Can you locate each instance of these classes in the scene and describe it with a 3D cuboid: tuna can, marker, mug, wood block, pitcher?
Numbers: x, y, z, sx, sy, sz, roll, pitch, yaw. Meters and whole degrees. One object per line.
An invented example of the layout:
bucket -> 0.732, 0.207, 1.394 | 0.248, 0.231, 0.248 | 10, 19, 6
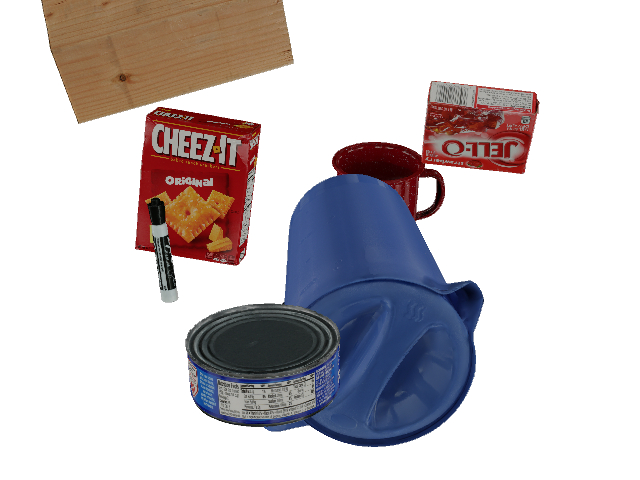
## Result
tuna can -> -0.031, 0.068, 0.595 | 0.086, 0.034, 0.086 | -2, 22, 0
marker -> -0.173, 0.010, 1.173 | 0.020, 0.121, 0.020 | -5, 22, 2
mug -> 0.069, -0.045, 1.085 | 0.117, 0.081, 0.093 | -5, 31, -9
wood block -> -0.139, -0.193, 0.979 | 0.206, 0.090, 0.091 | -16, -43, -5
pitcher -> 0.023, 0.044, 0.823 | 0.149, 0.145, 0.243 | 7, 23, -7

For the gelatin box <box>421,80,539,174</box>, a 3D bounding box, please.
gelatin box -> 0.131, -0.092, 0.885 | 0.089, 0.030, 0.073 | 8, -37, 6

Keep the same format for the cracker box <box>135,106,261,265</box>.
cracker box -> -0.186, -0.080, 1.608 | 0.164, 0.214, 0.072 | 10, 20, 6
